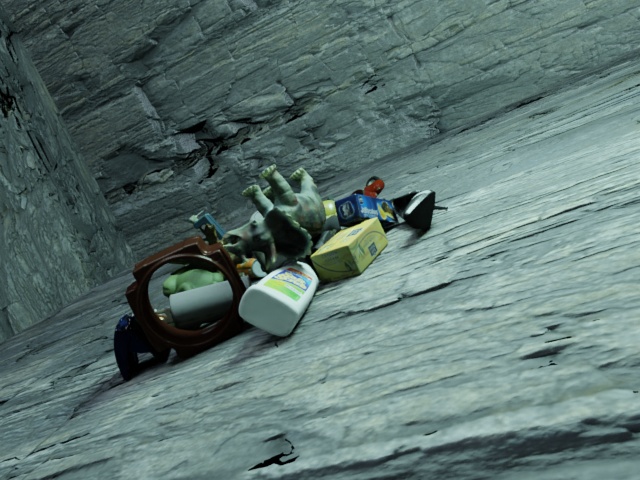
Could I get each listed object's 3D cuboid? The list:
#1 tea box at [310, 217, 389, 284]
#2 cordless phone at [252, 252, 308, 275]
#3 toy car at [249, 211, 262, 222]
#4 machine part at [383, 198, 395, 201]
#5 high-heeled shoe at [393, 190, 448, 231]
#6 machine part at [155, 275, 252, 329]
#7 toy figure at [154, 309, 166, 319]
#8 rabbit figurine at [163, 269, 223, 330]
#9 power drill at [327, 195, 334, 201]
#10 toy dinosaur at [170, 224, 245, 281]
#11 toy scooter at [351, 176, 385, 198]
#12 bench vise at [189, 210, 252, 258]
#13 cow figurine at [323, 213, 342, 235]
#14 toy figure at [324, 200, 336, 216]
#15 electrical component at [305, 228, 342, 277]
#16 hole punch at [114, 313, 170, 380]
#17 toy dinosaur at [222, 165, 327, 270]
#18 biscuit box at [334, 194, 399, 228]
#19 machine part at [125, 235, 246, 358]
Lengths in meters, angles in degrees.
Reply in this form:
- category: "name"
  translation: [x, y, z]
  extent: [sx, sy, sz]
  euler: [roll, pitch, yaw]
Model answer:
- category: "tea box"
  translation: [0.065, 0.020, 1.129]
  extent: [0.098, 0.068, 0.169]
  euler: [-20, 10, 31]
- category: "cordless phone"
  translation: [-0.097, 0.050, 1.137]
  extent: [0.089, 0.146, 0.184]
  euler: [-32, 8, 13]
- category: "toy car"
  translation: [-0.146, -0.034, 1.483]
  extent: [0.162, 0.103, 0.109]
  euler: [-43, -24, -49]
- category: "machine part"
  translation: [0.179, -0.093, 1.529]
  extent: [0.084, 0.039, 0.139]
  euler: [-22, 7, -19]
- category: "high-heeled shoe"
  translation: [0.189, -0.073, 1.194]
  extent: [0.145, 0.086, 0.248]
  euler: [8, 8, 31]
- category: "machine part"
  translation: [-0.222, 0.130, 1.124]
  extent: [0.243, 0.079, 0.079]
  euler: [-15, 9, -5]
- category: "toy figure"
  translation: [-0.373, 0.205, 1.238]
  extent: [0.064, 0.057, 0.154]
  euler: [-47, 16, -6]
- category: "rabbit figurine"
  translation: [-0.281, 0.155, 1.224]
  extent: [0.159, 0.121, 0.170]
  euler: [-16, 31, 16]
- category: "power drill"
  translation: [-0.054, -0.071, 1.601]
  extent: [0.207, 0.086, 0.231]
  euler: [-17, -34, -7]
- category: "toy dinosaur"
  translation: [-0.297, 0.070, 1.397]
  extent: [0.199, 0.105, 0.471]
  euler: [-4, -25, -11]
- category: "toy scooter"
  translation: [0.114, -0.084, 1.475]
  extent: [0.184, 0.075, 0.135]
  euler: [-46, 28, 24]
- category: "bench vise"
  translation: [-0.279, 0.008, 1.575]
  extent: [0.223, 0.240, 0.129]
  euler: [-38, 10, 18]
- category: "cow figurine"
  translation: [-0.004, -0.003, 1.327]
  extent: [0.167, 0.098, 0.068]
  euler: [-19, 18, 28]
- category: "toy figure"
  translation: [-0.013, -0.052, 1.416]
  extent: [0.082, 0.089, 0.180]
  euler: [-17, 6, -37]
- category: "electrical component"
  translation: [0.013, 0.019, 1.190]
  extent: [0.048, 0.074, 0.119]
  euler: [-18, 25, 34]
- category: "hole punch"
  translation: [-0.378, 0.209, 1.094]
  extent: [0.092, 0.115, 0.142]
  euler: [-33, 10, 0]
- category: "toy dinosaur"
  translation: [-0.051, -0.054, 1.148]
  extent: [0.131, 0.192, 0.405]
  euler: [-33, -5, 25]
- category: "biscuit box"
  translation: [0.112, -0.063, 1.262]
  extent: [0.063, 0.059, 0.202]
  euler: [-19, -11, 31]
- category: "machine part"
  translation: [-0.250, 0.109, 1.032]
  extent: [0.201, 0.201, 0.087]
  euler: [-25, 12, -3]
